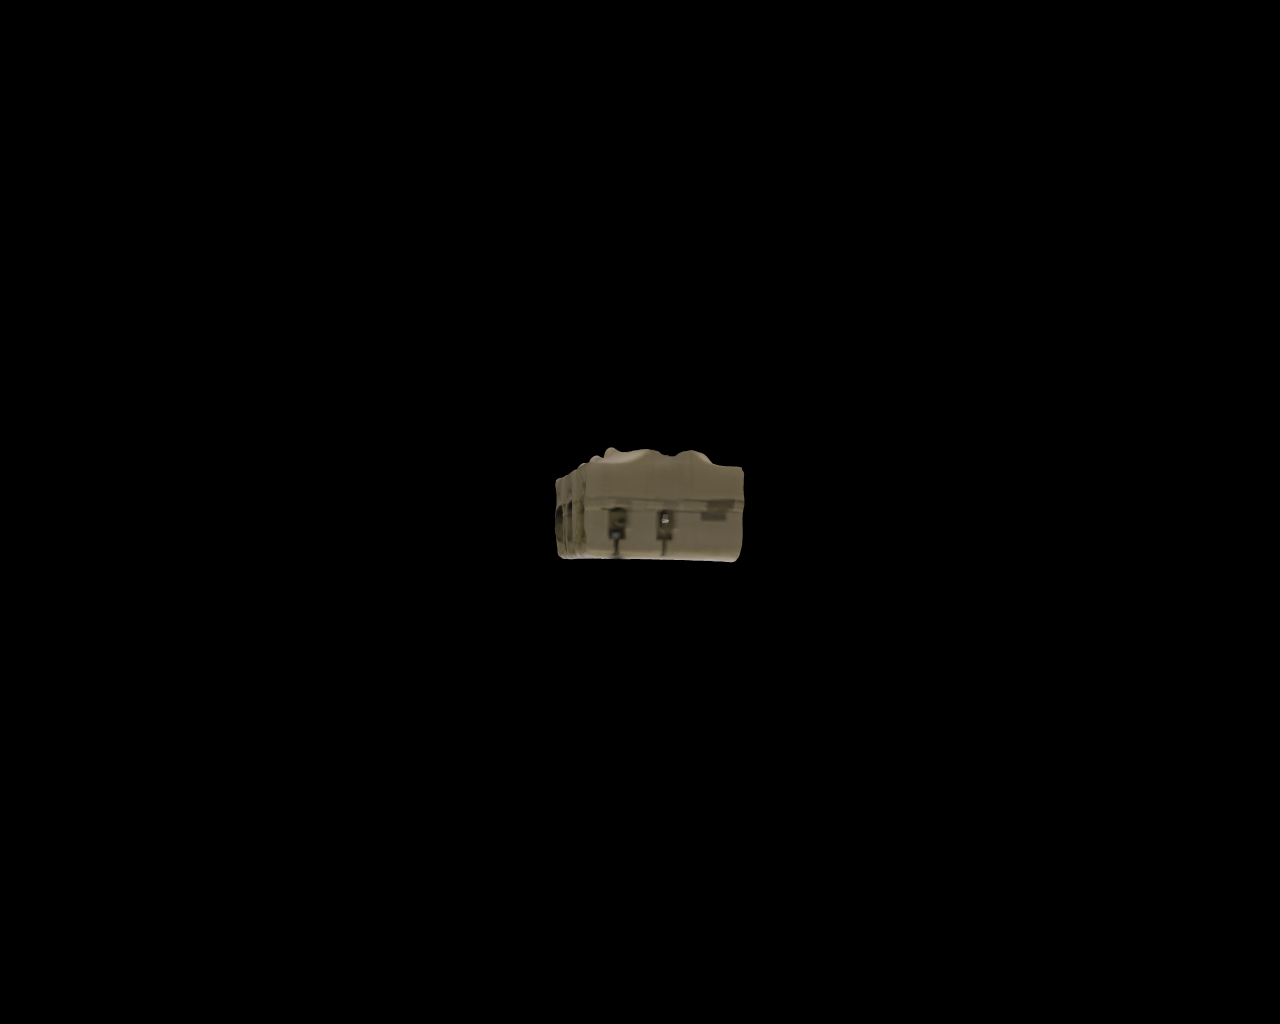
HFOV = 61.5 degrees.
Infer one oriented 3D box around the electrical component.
[{"bbox_3d":[0.001,-0.003,0.650,0.089,0.061,0.150,0,-2,-11],"label":"electrical component"}]
